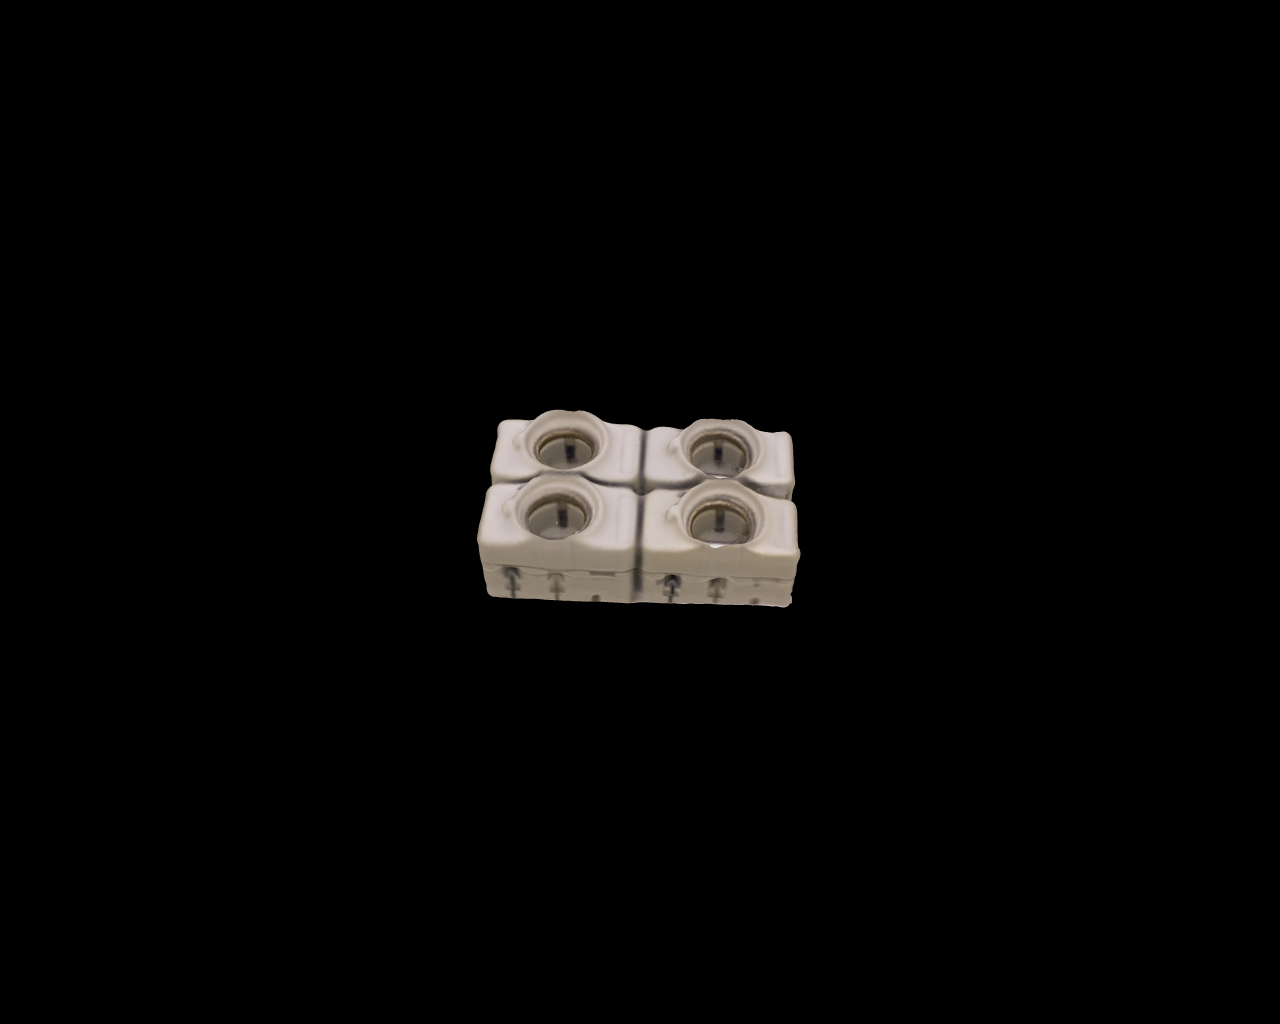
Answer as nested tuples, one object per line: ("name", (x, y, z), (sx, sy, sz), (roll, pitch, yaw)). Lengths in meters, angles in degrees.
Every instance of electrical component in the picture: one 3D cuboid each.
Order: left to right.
("electrical component", (0.001, -0.003, 0.650), (0.186, 0.105, 0.060), (2, -40, 2))
